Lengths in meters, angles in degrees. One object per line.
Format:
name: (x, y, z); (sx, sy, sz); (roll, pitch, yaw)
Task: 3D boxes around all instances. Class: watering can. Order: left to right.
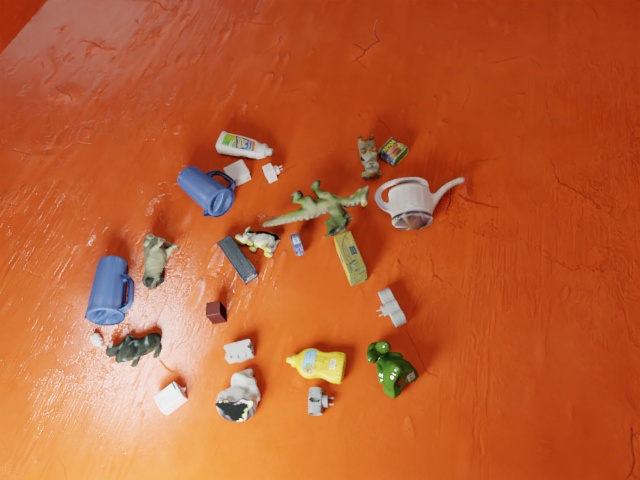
watering can: (0.383, -0.149, 1.938); (0.347, 0.102, 0.229); (-4, 58, 6)

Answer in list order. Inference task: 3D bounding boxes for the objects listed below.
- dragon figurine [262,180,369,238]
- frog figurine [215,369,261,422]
dragon figurine: (0.006, -0.097, 1.923); (0.413, 0.119, 0.247); (-33, 43, -13)
frog figurine: (-0.257, 0.492, 1.640); (0.137, 0.121, 0.162); (-18, 20, 7)
